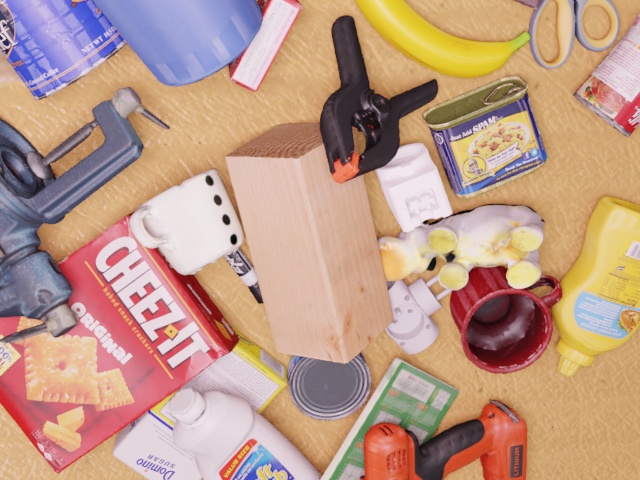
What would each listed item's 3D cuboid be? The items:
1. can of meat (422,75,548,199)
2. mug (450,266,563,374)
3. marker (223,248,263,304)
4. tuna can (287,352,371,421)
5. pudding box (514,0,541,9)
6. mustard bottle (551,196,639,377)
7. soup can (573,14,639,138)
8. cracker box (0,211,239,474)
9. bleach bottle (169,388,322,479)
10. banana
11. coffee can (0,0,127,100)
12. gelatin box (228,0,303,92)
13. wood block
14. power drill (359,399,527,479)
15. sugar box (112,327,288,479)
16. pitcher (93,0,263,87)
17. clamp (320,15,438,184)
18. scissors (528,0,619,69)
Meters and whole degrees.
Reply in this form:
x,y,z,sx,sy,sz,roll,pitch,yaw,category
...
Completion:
x,y,z,sx,sy,sz,roll,pitch,yaw,category
0.161,-0.098,1.026,0.102,0.057,0.084,-22,114,2,can of meat
0.189,0.070,1.079,0.117,0.081,0.093,-31,111,5,mug
-0.084,0.017,1.059,0.020,0.020,0.121,-33,111,6,marker
0.009,0.143,1.111,0.086,0.034,0.086,-2,111,-6,tuna can
0.163,-0.271,0.962,0.113,0.039,0.090,21,108,-4,pudding box
0.294,0.056,1.100,0.096,0.058,0.192,16,108,-20,mustard bottle
0.299,-0.158,1.014,0.068,0.068,0.102,34,103,-17,soup can
-0.213,0.098,1.026,0.214,0.072,0.164,-35,94,8,cracker box
-0.078,0.227,1.070,0.102,0.068,0.250,-36,132,2,bleach bottle
0.098,-0.199,0.994,0.197,0.037,0.069,22,84,-16,banana
-0.242,-0.206,0.910,0.103,0.103,0.140,-31,111,5,coffee can
-0.051,-0.184,0.958,0.030,0.073,0.089,25,106,-15,gelatin box
-0.006,0.001,1.008,0.091,0.090,0.206,4,118,37,wood block
0.129,0.258,1.125,0.187,0.057,0.184,-15,118,-26,power drill
-0.124,0.176,1.101,0.093,0.048,0.176,39,104,-15,sugar box
-0.149,-0.254,0.866,0.149,0.145,0.242,-47,123,-19,pitcher
0.037,-0.126,0.961,0.120,0.171,0.039,36,138,-7,clamp
0.244,-0.259,0.997,0.096,0.016,0.202,2,110,-10,scissors
